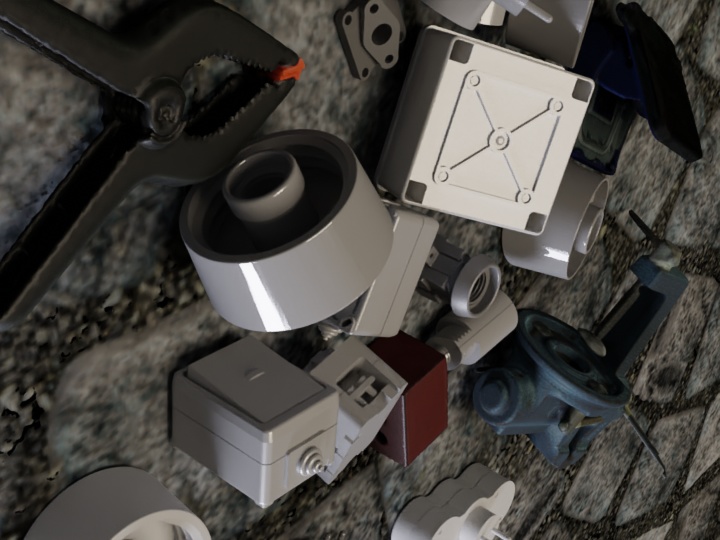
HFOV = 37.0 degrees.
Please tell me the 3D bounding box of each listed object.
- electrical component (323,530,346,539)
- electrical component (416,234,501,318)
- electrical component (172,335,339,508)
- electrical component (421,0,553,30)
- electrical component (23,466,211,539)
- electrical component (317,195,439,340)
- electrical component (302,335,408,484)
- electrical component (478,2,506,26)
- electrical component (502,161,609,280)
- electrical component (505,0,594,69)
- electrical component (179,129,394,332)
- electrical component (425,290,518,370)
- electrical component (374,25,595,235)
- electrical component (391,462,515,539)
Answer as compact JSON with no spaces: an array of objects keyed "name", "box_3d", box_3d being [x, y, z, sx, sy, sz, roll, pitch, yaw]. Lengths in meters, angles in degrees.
[{"name":"electrical component","box_3d":[-0.031,0.226,0.795,0.138,0.052,0.073,11,102,-55]},{"name":"electrical component","box_3d":[0.068,0.005,0.778,0.048,0.055,0.066,-57,146,-10]},{"name":"electrical component","box_3d":[-0.057,0.086,0.625,0.062,0.096,0.061,-26,131,-44]},{"name":"electrical component","box_3d":[0.084,-0.174,0.625,0.077,0.079,0.044,-57,-175,20]},{"name":"electrical component","box_3d":[-0.132,0.172,0.604,0.108,0.060,0.108,-24,125,-41]},{"name":"electrical component","box_3d":[0.000,0.000,0.676,0.061,0.062,0.096,9,104,-56]},{"name":"electrical component","box_3d":[-0.016,0.089,0.704,0.050,0.056,0.089,-40,165,-36]},{"name":"electrical component","box_3d":[0.077,-0.197,0.666,0.043,0.043,0.081,-14,122,-50]},{"name":"electrical component","box_3d":[0.165,-0.042,0.895,0.099,0.064,0.099,-52,155,-37]},{"name":"electrical component","box_3d":[0.126,-0.193,0.708,0.108,0.060,0.108,16,90,-81]},{"name":"electrical component","box_3d":[-0.042,-0.028,0.564,0.108,0.108,0.060,-48,137,-23]},{"name":"electrical component","box_3d":[0.082,0.050,0.840,0.081,0.043,0.043,-35,137,-36]},{"name":"electrical component","box_3d":[0.078,-0.088,0.689,0.109,0.056,0.108,12,104,-23]},{"name":"electrical component","box_3d":[0.098,0.224,0.950,0.138,0.074,0.052,-18,125,-48]}]
